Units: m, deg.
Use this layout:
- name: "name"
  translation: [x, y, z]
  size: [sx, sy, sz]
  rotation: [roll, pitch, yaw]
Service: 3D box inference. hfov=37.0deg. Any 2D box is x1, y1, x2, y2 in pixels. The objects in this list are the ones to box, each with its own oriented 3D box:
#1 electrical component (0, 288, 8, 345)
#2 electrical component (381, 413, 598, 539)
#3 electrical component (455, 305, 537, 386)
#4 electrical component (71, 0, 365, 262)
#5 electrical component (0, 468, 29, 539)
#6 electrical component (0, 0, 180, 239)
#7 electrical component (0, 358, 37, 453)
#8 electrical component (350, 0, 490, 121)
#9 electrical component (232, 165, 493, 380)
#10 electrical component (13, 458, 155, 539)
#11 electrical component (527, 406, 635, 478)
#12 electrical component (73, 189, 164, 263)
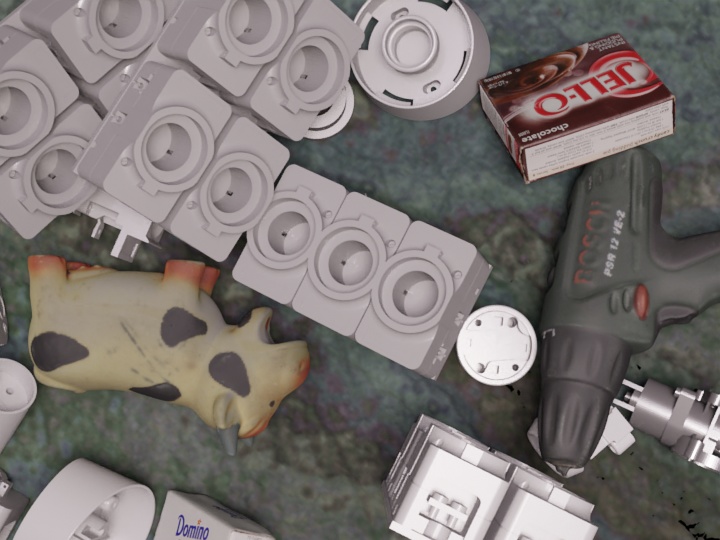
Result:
- name: "electrical component"
  translation: [-0.280, 0.024, 0.745]
  size: [0.051, 0.080, 0.080]
  rotation: [-12, 86, -7]
- name: "electrical component"
  translation: [0.076, 0.145, 0.684]
  size: [0.105, 0.186, 0.060]
  rotation: [26, 86, 2]
- name: "electrical component"
  translation: [0.094, 0.053, 0.760]
  size: [0.055, 0.047, 0.055]
  rotation: [0, 86, 0]
- name: "electrical component"
  translation: [-0.089, -0.112, 0.715]
  size: [0.105, 0.060, 0.186]
  rotation: [35, 85, -38]
- name: "electrical component"
  translation: [-0.285, 0.158, 0.749]
  size: [0.089, 0.050, 0.055]
  rotation: [29, 87, 1]
- name: "electrical component"
  translation: [-0.191, -0.122, 0.716]
  size: [0.186, 0.105, 0.060]
  rotation: [-46, 45, -16]
- name: "electrical component"
  translation: [-0.259, 0.101, 0.747]
  size: [0.043, 0.043, 0.081]
  rotation: [43, 130, 3]
- name: "electrical component"
  translation: [0.042, -0.159, 0.779]
  size: [0.099, 0.064, 0.099]
  rotation: [0, 92, 12]
- name: "electrical component"
  translation: [0.000, 0.000, 0.733]
  size: [0.150, 0.062, 0.089]
  rotation: [26, 86, 21]
- name: "electrical component"
  translation: [-0.189, 0.179, 0.727]
  size: [0.064, 0.099, 0.099]
  rotation: [29, 86, 8]
- name: "electrical component"
  translation: [0.152, 0.113, 0.758]
  size: [0.055, 0.048, 0.066]
  rotation: [-38, 87, -10]
- name: "electrical component"
  translation: [-0.166, -0.050, 0.769]
  size: [0.064, 0.042, 0.081]
  rotation: [23, 86, 3]
